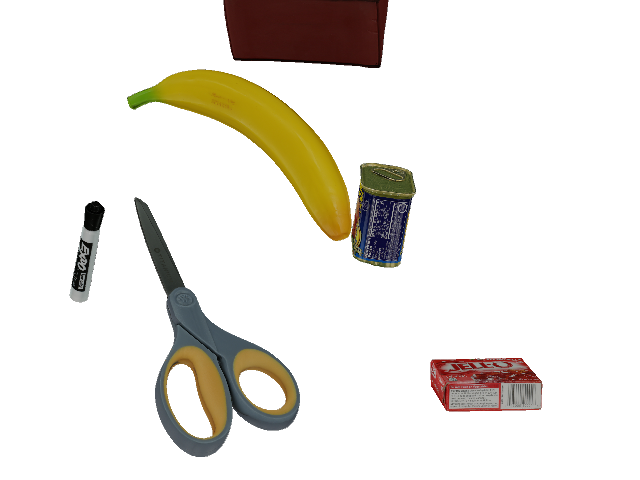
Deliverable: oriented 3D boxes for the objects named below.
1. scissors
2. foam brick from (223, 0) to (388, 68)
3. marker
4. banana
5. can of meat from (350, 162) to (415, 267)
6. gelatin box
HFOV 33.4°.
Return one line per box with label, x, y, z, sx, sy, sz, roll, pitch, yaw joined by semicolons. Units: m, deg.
scissors;-0.067;0.048;0.673;0.096;0.202;0.016;7;-46;-18
foam brick;-0.006;-0.124;0.534;0.078;0.053;0.051;4;-28;8
marker;-0.230;0.011;1.054;0.020;0.121;0.020;13;36;-10
banana;-0.046;-0.076;0.793;0.198;0.069;0.037;33;-7;13
can of meat;0.064;-0.028;1.137;0.057;0.084;0.102;8;20;-2
gelatin box;0.149;0.130;0.971;0.089;0.030;0.073;0;10;-3
